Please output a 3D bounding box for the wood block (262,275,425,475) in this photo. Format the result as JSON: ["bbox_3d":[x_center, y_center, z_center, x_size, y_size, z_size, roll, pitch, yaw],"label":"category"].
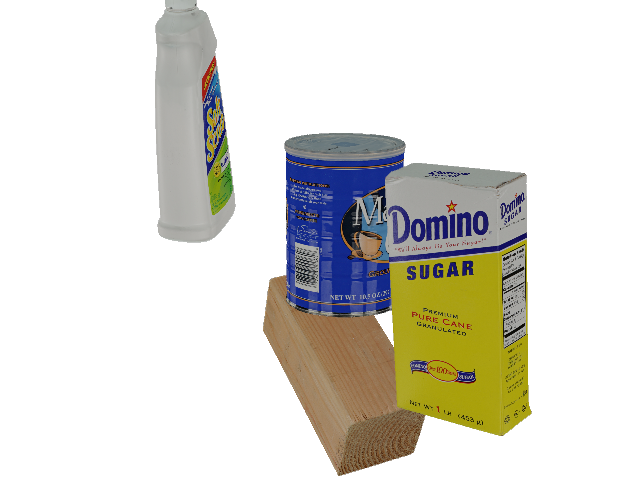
[{"bbox_3d":[0.021,0.131,1.130,0.090,0.090,0.206,-12,47,-21],"label":"wood block"}]

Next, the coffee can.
[{"bbox_3d":[0.021,-0.016,0.920,0.103,0.140,0.103,0,15,0],"label":"coffee can"}]

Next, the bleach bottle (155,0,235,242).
[{"bbox_3d":[-0.135,-0.131,1.092,0.068,0.251,0.102,5,28,15],"label":"bleach bottle"}]

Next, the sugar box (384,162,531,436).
[{"bbox_3d":[0.095,0.039,0.737,0.094,0.176,0.048,9,23,40],"label":"sugar box"}]
